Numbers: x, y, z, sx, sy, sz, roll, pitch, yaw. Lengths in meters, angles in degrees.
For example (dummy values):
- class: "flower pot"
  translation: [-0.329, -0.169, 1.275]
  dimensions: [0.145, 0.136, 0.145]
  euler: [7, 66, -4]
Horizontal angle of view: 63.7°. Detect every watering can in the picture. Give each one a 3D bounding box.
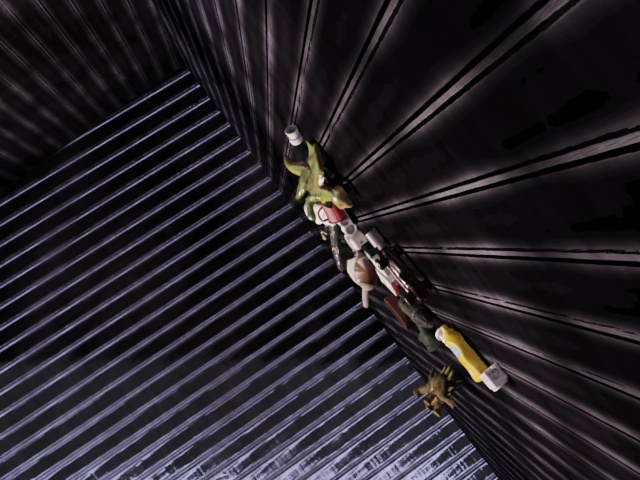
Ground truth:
- class: "watering can"
  translation: [0.190, 0.164, 2.268]
  dimensions: [0.226, 0.104, 0.344]
  euler: [-142, 34, -76]

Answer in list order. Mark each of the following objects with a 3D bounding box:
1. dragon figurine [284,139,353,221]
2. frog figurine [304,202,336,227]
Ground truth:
- class: "dragon figurine"
  translation: [-0.021, -0.224, 1.683]
  dimensions: [0.417, 0.123, 0.237]
  euler: [54, 149, 31]
- class: "frog figurine"
  translation: [0.007, -0.109, 2.172]
  dimensions: [0.134, 0.123, 0.162]
  euler: [100, 148, -56]
